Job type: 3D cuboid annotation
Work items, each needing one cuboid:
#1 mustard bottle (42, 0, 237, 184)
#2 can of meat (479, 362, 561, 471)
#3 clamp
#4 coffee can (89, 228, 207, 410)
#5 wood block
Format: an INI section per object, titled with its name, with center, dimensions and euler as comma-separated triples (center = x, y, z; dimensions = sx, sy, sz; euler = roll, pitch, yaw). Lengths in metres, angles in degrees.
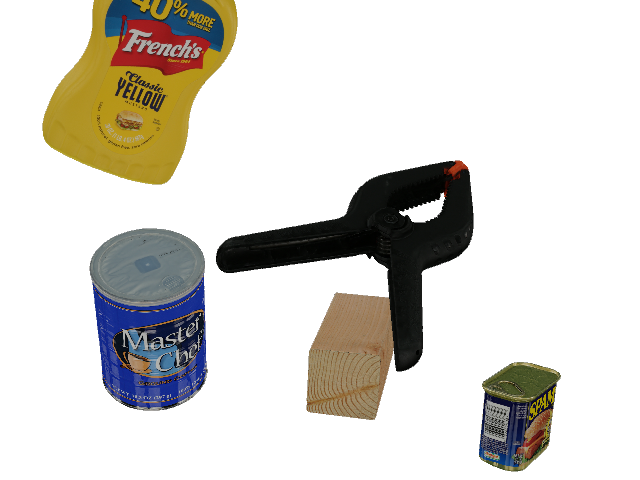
[mustard bottle]
center = -0.110, -0.137, 0.721
dimensions = 0.096, 0.192, 0.058
euler = 20, 21, -22
[can of meat]
center = 0.208, 0.184, 1.122
dimensions = 0.058, 0.084, 0.101
euler = 13, 17, 32
[clamp]
center = 0.054, 0.005, 0.763
dimensions = 0.165, 0.036, 0.209
euler = 34, 48, 30
[coffee can]
center = -0.158, 0.074, 1.000
dimensions = 0.103, 0.140, 0.103
euler = 2, 39, -2
[wood block]
center = 0.045, 0.148, 1.415
dimensions = 0.091, 0.090, 0.206
euler = 6, 18, 8
